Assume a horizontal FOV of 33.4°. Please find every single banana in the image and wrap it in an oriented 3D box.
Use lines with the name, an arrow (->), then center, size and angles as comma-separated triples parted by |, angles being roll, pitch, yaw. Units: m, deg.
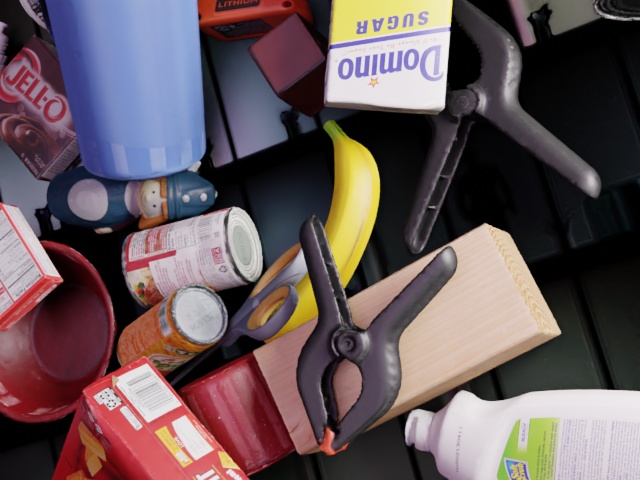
banana -> 0.008, 0.001, 0.886 | 0.070, 0.037, 0.198 | 18, 89, 46

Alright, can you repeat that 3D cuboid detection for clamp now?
clamp -> 0.018, 0.066, 0.775 | 0.120, 0.039, 0.171 | 23, 94, 28
clamp -> 0.130, -0.103, 0.840 | 0.165, 0.036, 0.210 | -11, 78, 30

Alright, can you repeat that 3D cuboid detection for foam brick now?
foam brick -> -0.014, -0.144, 0.885 | 0.051, 0.078, 0.053 | -36, 74, 12

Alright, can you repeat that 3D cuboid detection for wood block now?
wood block -> 0.068, 0.079, 0.823 | 0.206, 0.090, 0.091 | -30, 75, 17

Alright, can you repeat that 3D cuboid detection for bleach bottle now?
bleach bottle -> 0.186, 0.149, 0.784 | 0.251, 0.068, 0.102 | 5, 87, 24

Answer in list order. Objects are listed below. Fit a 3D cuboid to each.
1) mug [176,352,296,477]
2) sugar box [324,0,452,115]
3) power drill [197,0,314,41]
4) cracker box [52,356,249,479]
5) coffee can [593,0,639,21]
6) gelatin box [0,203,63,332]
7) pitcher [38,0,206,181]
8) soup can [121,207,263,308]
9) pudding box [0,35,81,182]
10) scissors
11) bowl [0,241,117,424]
mug -> -0.069, 0.144, 0.870 | 0.093, 0.117, 0.081 | -26, 88, -25
sugar box -> 0.055, -0.188, 0.817 | 0.093, 0.048, 0.176 | 3, 90, -2
power drill -> -0.046, -0.274, 0.923 | 0.185, 0.057, 0.187 | -5, 80, 25
cracker box -> -0.140, 0.223, 0.849 | 0.164, 0.071, 0.214 | 46, 134, 20
coffee can -> 0.244, -0.243, 0.777 | 0.103, 0.102, 0.140 | -6, 83, 21
gelatin box -> -0.278, 0.024, 0.940 | 0.073, 0.030, 0.089 | -40, 72, 12
pitcher -> -0.168, -0.179, 0.885 | 0.145, 0.149, 0.243 | -6, 114, -5
soup can -> -0.109, 0.015, 0.912 | 0.102, 0.068, 0.068 | -14, 80, 19
pudding box -> -0.257, -0.122, 1.001 | 0.090, 0.039, 0.113 | -47, 71, 10
scissors -> -0.072, 0.083, 0.872 | 0.016, 0.096, 0.202 | 35, 110, -18
bowl -> -0.241, 0.083, 0.965 | 0.162, 0.055, 0.162 | -3, 83, 22
